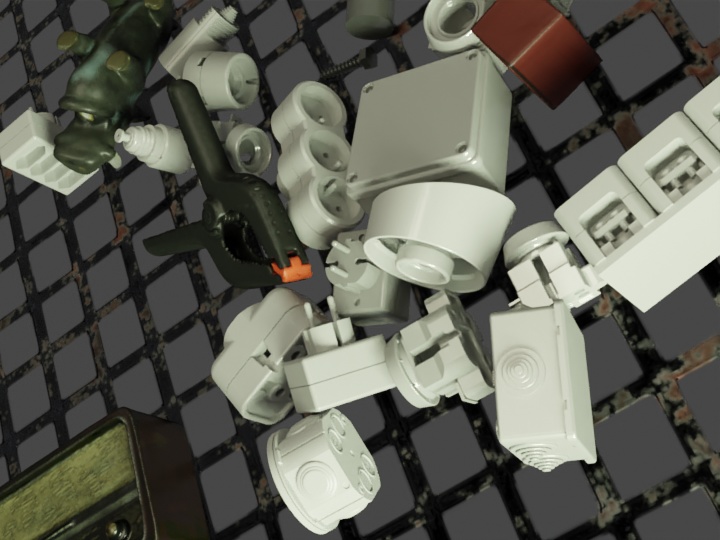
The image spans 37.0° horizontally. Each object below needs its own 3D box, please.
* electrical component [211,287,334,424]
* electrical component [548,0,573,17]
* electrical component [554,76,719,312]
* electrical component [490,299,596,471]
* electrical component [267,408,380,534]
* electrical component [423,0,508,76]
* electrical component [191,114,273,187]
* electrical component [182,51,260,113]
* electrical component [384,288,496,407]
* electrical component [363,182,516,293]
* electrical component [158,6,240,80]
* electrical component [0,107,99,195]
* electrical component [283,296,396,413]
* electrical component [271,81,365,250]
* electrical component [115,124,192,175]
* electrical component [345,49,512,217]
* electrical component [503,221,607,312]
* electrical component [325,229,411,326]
[{"bbox_3d":[-0.067,0.064,0.838,0.095,0.054,0.059,-51,54,7],"label":"electrical component"},{"bbox_3d":[0.121,-0.238,0.796,0.061,0.096,0.061,19,85,37],"label":"electrical component"},{"bbox_3d":[0.207,-0.053,0.677,0.150,0.089,0.061,-40,56,15],"label":"electrical component"},{"bbox_3d":[0.117,0.075,0.686,0.048,0.100,0.099,-9,68,18],"label":"electrical component"},{"bbox_3d":[-0.026,0.142,0.768,0.051,0.080,0.080,-31,58,14],"label":"electrical component"},{"bbox_3d":[0.084,-0.184,0.826,0.078,0.057,0.058,7,77,35],"label":"electrical component"},{"bbox_3d":[-0.109,-0.102,0.932,0.055,0.048,0.066,6,76,42],"label":"electrical component"},{"bbox_3d":[-0.123,-0.168,0.959,0.047,0.055,0.055,5,76,31],"label":"electrical component"},{"bbox_3d":[0.055,0.061,0.757,0.057,0.058,0.078,-31,65,19],"label":"electrical component"},{"bbox_3d":[0.054,-0.026,0.758,0.099,0.099,0.064,5,67,35],"label":"electrical component"},{"bbox_3d":[-0.143,-0.211,0.994,0.081,0.043,0.043,-45,55,12],"label":"electrical component"},{"bbox_3d":[-0.307,-0.127,1.047,0.047,0.083,0.075,-35,57,19],"label":"electrical component"},{"bbox_3d":[-0.020,0.058,0.780,0.047,0.066,0.076,-23,83,66],"label":"electrical component"},{"bbox_3d":[-0.044,-0.078,0.877,0.074,0.052,0.138,-40,52,46],"label":"electrical component"},{"bbox_3d":[-0.184,-0.112,0.968,0.040,0.078,0.040,-13,72,44],"label":"electrical component"},{"bbox_3d":[0.052,-0.097,0.802,0.109,0.056,0.108,-13,51,29],"label":"electrical component"},{"bbox_3d":[0.128,0.001,0.738,0.066,0.048,0.055,-33,66,20],"label":"electrical component"},{"bbox_3d":[0.000,0.000,0.803,0.047,0.077,0.065,-7,70,32],"label":"electrical component"}]
